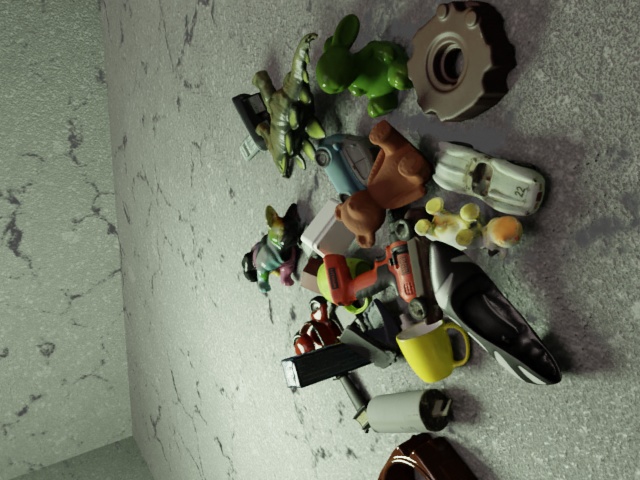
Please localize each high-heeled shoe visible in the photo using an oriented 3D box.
[{"bbox_3d":[0.251,0.108,0.779,0.248,0.086,0.145,50,176,-18],"label":"high-heeled shoe"}]

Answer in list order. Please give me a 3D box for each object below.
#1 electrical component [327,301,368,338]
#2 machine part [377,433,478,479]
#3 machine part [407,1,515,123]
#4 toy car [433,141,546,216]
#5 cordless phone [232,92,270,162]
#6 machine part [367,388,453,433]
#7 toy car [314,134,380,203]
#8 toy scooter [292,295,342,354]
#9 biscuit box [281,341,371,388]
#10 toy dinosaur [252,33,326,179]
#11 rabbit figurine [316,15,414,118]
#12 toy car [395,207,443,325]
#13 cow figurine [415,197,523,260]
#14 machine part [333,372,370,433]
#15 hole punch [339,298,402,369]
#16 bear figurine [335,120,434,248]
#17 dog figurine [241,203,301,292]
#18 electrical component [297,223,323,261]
[{"bbox_3d":[0.057,0.168,1.179,0.102,0.045,0.078,65,145,20],"label":"electrical component"},{"bbox_3d":[0.208,0.488,1.012,0.201,0.087,0.201,50,138,36],"label":"machine part"},{"bbox_3d":[0.208,-0.268,0.820,0.180,0.056,0.179,25,121,51],"label":"machine part"},{"bbox_3d":[0.246,-0.096,0.813,0.202,0.056,0.073,33,126,47],"label":"toy car"},{"bbox_3d":[-0.180,-0.280,1.361,0.146,0.089,0.184,62,154,-2],"label":"cordless phone"},{"bbox_3d":[0.167,0.332,1.034,0.243,0.079,0.079,-30,74,55],"label":"machine part"},{"bbox_3d":[0.068,-0.143,1.027,0.103,0.109,0.161,-33,80,36],"label":"toy car"},{"bbox_3d":[0.004,0.233,1.254,0.135,0.075,0.183,47,130,37],"label":"toy scooter"},{"bbox_3d":[0.023,0.248,1.110,0.059,0.203,0.063,-28,74,57],"label":"biscuit box"},{"bbox_3d":[-0.058,-0.263,1.118,0.470,0.105,0.199,98,148,-58],"label":"toy dinosaur"},{"bbox_3d":[0.066,-0.301,0.917,0.121,0.170,0.159,-34,72,53],"label":"rabbit figurine"},{"bbox_3d":[0.185,0.043,0.913,0.053,0.089,0.202,-8,93,52],"label":"toy car"},{"bbox_3d":[0.240,-0.010,0.824,0.168,0.098,0.068,17,81,47],"label":"cow figurine"},{"bbox_3d":[0.081,0.358,1.208,0.139,0.039,0.084,54,148,30],"label":"machine part"},{"bbox_3d":[0.113,0.186,1.061,0.116,0.092,0.142,37,155,8],"label":"hole punch"},{"bbox_3d":[0.096,-0.087,0.928,0.196,0.132,0.120,-42,62,16],"label":"bear figurine"},{"bbox_3d":[-0.117,0.007,1.342,0.192,0.108,0.219,34,122,50],"label":"dog figurine"},{"bbox_3d":[-0.002,-0.004,1.215,0.075,0.048,0.119,58,141,28],"label":"electrical component"}]
